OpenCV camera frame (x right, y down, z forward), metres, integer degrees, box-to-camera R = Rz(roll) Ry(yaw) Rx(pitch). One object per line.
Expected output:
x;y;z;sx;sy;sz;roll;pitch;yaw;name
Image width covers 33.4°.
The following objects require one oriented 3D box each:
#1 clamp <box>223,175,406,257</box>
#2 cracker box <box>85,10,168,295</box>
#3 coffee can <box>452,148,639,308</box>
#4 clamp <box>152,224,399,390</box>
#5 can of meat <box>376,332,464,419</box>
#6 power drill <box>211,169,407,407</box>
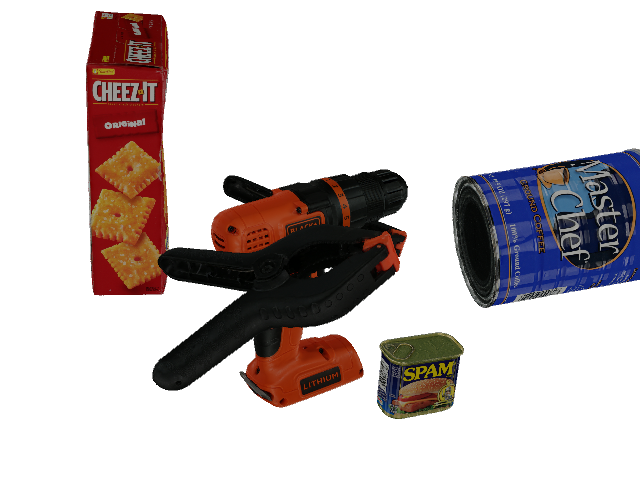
-0.005;-0.013;1.162;0.210;0.036;0.164;15;20;-10;clamp
-0.172;-0.081;0.965;0.072;0.214;0.164;0;27;-10;cracker box
0.184;-0.010;0.820;0.140;0.103;0.103;-9;1;-8;coffee can
-0.035;0.038;0.688;0.172;0.120;0.039;-13;-42;17;clamp
0.121;0.168;1.324;0.102;0.084;0.057;-6;27;-21;can of meat
-0.003;0.037;0.915;0.184;0.188;0.057;-16;27;-28;power drill
